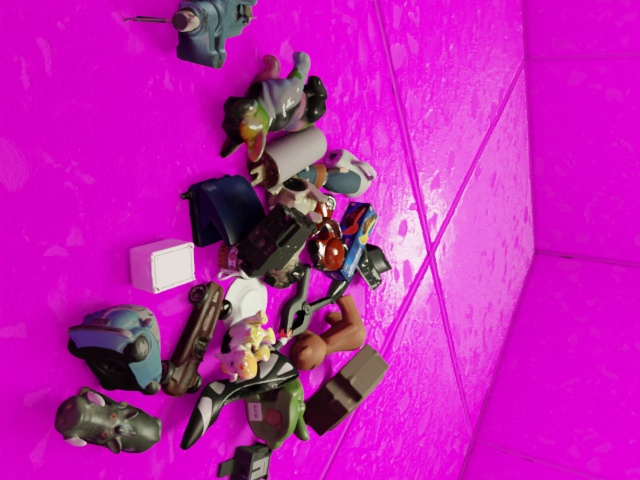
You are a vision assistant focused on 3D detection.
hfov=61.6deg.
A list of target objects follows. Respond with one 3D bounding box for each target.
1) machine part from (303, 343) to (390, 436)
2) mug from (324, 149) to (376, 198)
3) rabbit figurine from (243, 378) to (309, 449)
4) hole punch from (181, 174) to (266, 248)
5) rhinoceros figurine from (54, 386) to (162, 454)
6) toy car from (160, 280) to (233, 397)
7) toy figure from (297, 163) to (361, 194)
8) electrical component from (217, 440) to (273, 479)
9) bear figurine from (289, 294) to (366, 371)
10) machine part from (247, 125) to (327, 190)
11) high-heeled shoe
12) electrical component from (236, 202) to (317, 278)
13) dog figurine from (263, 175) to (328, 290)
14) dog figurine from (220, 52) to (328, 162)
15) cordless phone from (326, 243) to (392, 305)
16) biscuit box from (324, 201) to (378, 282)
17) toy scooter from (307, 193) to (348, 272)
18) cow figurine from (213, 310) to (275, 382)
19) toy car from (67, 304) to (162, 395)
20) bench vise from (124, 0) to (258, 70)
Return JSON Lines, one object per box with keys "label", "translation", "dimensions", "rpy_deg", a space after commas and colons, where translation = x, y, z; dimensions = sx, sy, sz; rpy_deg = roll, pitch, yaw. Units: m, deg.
{"label": "machine part", "translation": [0.058, 0.348, 1.248], "dimensions": [0.201, 0.087, 0.201], "rpy_deg": [-30, 160, -51]}
{"label": "mug", "translation": [0.066, -0.156, 1.221], "dimensions": [0.107, 0.110, 0.081], "rpy_deg": [42, 62, -40]}
{"label": "rabbit figurine", "translation": [-0.069, 0.342, 1.106], "dimensions": [0.170, 0.121, 0.159], "rpy_deg": [-24, 101, -75]}
{"label": "hole punch", "translation": [-0.154, -0.049, 0.911], "dimensions": [0.142, 0.092, 0.115], "rpy_deg": [-25, 115, -49]}
{"label": "rhinoceros figurine", "translation": [-0.294, 0.256, 0.741], "dimensions": [0.073, 0.112, 0.190], "rpy_deg": [-65, 153, -20]}
{"label": "toy car", "translation": [-0.208, 0.167, 0.912], "dimensions": [0.089, 0.053, 0.202], "rpy_deg": [47, 60, -49]}
{"label": "toy figure", "translation": [0.012, -0.131, 1.149], "dimensions": [0.154, 0.058, 0.064], "rpy_deg": [8, 99, -23]}
{"label": "electrical component", "translation": [-0.149, 0.452, 1.078], "dimensions": [0.119, 0.048, 0.074], "rpy_deg": [21, 79, -59]}
{"label": "bear figurine", "translation": [0.002, 0.220, 1.223], "dimensions": [0.196, 0.132, 0.120], "rpy_deg": [-12, 147, -27]}
{"label": "machine part", "translation": [-0.060, -0.164, 1.039], "dimensions": [0.243, 0.079, 0.079], "rpy_deg": [-39, 129, -46]}
{"label": "high-heeled shoe", "translation": [-0.136, 0.288, 0.956], "dimensions": [0.086, 0.145, 0.249], "rpy_deg": [-63, 180, 43]}
{"label": "electrical component", "translation": [-0.078, 0.006, 0.909], "dimensions": [0.134, 0.058, 0.115], "rpy_deg": [-47, 165, 10]}
{"label": "dog figurine", "translation": [-0.068, -0.016, 1.073], "dimensions": [0.172, 0.121, 0.190], "rpy_deg": [-75, -177, -50]}
{"label": "dog figurine", "translation": [-0.087, -0.217, 0.961], "dimensions": [0.219, 0.109, 0.191], "rpy_deg": [-64, 147, -19]}
{"label": "cordless phone", "translation": [0.092, 0.102, 1.365], "dimensions": [0.184, 0.089, 0.146], "rpy_deg": [-56, 142, -17]}
{"label": "biscuit box", "translation": [0.074, 0.003, 1.306], "dimensions": [0.059, 0.063, 0.202], "rpy_deg": [54, 53, -47]}
{"label": "toy scooter", "translation": [-0.002, -0.004, 1.171], "dimensions": [0.135, 0.075, 0.183], "rpy_deg": [-36, 122, -51]}
{"label": "cow figurine", "translation": [-0.140, 0.189, 0.930], "dimensions": [0.167, 0.098, 0.068], "rpy_deg": [-69, 136, -73]}
{"label": "toy car", "translation": [-0.271, 0.145, 0.762], "dimensions": [0.161, 0.109, 0.103], "rpy_deg": [78, 19, -44]}
{"label": "bench vise", "translation": [-0.154, -0.382, 0.778], "dimensions": [0.223, 0.129, 0.240], "rpy_deg": [-41, 148, -56]}
